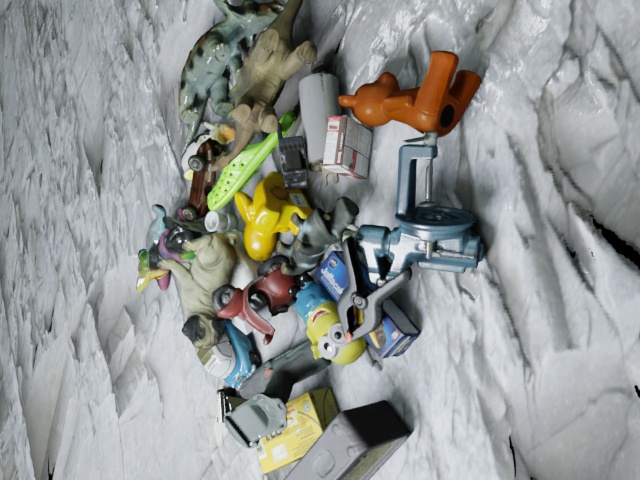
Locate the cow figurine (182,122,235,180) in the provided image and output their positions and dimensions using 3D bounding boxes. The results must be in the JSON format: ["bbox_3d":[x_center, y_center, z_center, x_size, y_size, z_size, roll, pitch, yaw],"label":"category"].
[{"bbox_3d":[-0.253,-0.214,1.220,0.167,0.068,0.098,-44,54,26],"label":"cow figurine"}]

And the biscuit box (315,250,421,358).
[{"bbox_3d":[0.077,0.105,0.915,0.062,0.059,0.203,-54,56,21],"label":"biscuit box"}]

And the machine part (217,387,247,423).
[{"bbox_3d":[-0.166,0.343,1.102,0.139,0.039,0.084,-7,75,40],"label":"machine part"}]

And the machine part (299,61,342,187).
[{"bbox_3d":[0.004,-0.217,1.000,0.079,0.079,0.243,-16,76,37],"label":"machine part"}]

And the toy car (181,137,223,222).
[{"bbox_3d":[-0.251,-0.127,1.160,0.053,0.089,0.202,28,130,7],"label":"toy car"}]

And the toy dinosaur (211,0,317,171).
[{"bbox_3d":[-0.099,-0.335,1.028,0.471,0.105,0.199,-64,25,-7],"label":"toy dinosaur"}]

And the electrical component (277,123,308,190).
[{"bbox_3d":[-0.052,-0.160,0.998,0.048,0.074,0.119,-7,68,-3],"label":"electrical component"}]

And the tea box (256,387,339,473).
[{"bbox_3d":[-0.042,0.346,0.979,0.169,0.068,0.098,-34,65,30],"label":"tea box"}]

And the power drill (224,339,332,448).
[{"bbox_3d":[-0.089,0.272,0.953,0.232,0.207,0.086,-35,90,22],"label":"power drill"}]

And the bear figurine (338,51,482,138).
[{"bbox_3d":[0.138,-0.236,0.872,0.196,0.120,0.132,30,100,43],"label":"bear figurine"}]

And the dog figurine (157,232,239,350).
[{"bbox_3d":[-0.203,0.097,1.040,0.172,0.121,0.190,-36,72,22],"label":"dog figurine"}]

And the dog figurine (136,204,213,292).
[{"bbox_3d":[-0.349,0.039,1.246,0.192,0.108,0.219,35,111,33],"label":"dog figurine"}]

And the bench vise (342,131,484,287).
[{"bbox_3d":[0.141,-0.046,0.827,0.224,0.129,0.240,11,110,32],"label":"bench vise"}]

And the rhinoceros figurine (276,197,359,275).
[{"bbox_3d":[-0.002,-0.003,0.961,0.190,0.112,0.073,-51,39,39],"label":"rhinoceros figurine"}]

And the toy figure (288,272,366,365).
[{"bbox_3d":[0.015,0.138,0.951,0.180,0.089,0.082,53,128,40],"label":"toy figure"}]

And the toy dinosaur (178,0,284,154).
[{"bbox_3d":[-0.245,-0.389,1.205,0.405,0.131,0.192,-40,49,34],"label":"toy dinosaur"}]

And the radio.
[{"bbox_3d":[0.031,0.367,0.876,0.073,0.131,0.229,48,114,34],"label":"radio"}]

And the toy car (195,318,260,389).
[{"bbox_3d":[-0.203,0.228,1.104,0.109,0.103,0.162,-48,56,26],"label":"toy car"}]

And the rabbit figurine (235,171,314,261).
[{"bbox_3d":[-0.111,-0.039,1.056,0.162,0.122,0.173,55,136,32],"label":"rabbit figurine"}]

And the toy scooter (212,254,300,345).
[{"bbox_3d":[-0.100,0.116,1.008,0.135,0.184,0.075,54,151,10],"label":"toy scooter"}]
